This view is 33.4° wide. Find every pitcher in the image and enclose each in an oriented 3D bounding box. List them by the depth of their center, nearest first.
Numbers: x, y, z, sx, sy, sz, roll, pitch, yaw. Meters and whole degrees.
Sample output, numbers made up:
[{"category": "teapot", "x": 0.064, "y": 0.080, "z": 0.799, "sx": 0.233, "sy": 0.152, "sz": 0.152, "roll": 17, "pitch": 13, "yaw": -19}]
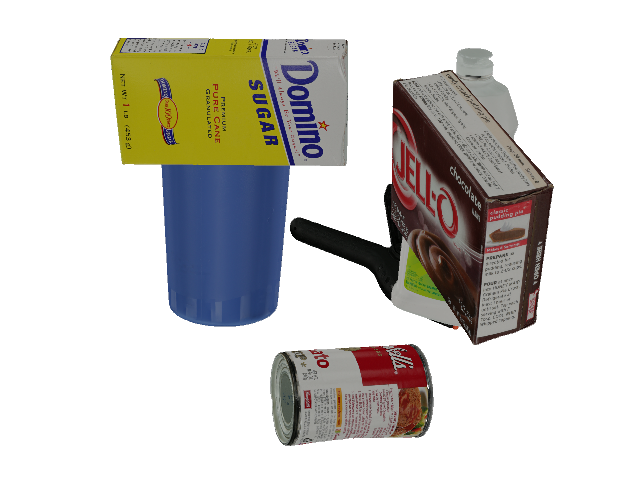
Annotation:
[{"category": "pitcher", "x": -0.086, "y": -0.048, "z": 1.038, "sx": 0.149, "sy": 0.243, "sz": 0.145, "roll": -2, "pitch": 15, "yaw": -17}]

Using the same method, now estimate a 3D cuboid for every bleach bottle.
[{"category": "bleach bottle", "x": 0.121, "y": -0.048, "z": 0.956, "sx": 0.103, "sy": 0.251, "sz": 0.068, "roll": 16, "pitch": 31, "yaw": 27}]

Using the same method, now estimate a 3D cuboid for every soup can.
[{"category": "soup can", "x": 0.021, "y": 0.111, "z": 0.766, "sx": 0.102, "sy": 0.068, "sz": 0.069, "roll": -1, "pitch": 0, "yaw": -17}]

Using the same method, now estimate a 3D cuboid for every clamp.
[{"category": "clamp", "x": 0.076, "y": 0.021, "z": 1.174, "sx": 0.164, "sy": 0.036, "sz": 0.210, "roll": -16, "pitch": 50, "yaw": -33}]

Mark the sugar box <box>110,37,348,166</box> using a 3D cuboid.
[{"category": "sugar box", "x": -0.067, "y": -0.106, "z": 0.819, "sx": 0.176, "sy": 0.093, "sz": 0.048, "roll": 1, "pitch": 31, "yaw": 4}]

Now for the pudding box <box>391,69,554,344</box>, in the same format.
[{"category": "pudding box", "x": 0.071, "y": -0.019, "z": 0.534, "sx": 0.039, "sy": 0.090, "sz": 0.113, "roll": -16, "pitch": 41, "yaw": -14}]
